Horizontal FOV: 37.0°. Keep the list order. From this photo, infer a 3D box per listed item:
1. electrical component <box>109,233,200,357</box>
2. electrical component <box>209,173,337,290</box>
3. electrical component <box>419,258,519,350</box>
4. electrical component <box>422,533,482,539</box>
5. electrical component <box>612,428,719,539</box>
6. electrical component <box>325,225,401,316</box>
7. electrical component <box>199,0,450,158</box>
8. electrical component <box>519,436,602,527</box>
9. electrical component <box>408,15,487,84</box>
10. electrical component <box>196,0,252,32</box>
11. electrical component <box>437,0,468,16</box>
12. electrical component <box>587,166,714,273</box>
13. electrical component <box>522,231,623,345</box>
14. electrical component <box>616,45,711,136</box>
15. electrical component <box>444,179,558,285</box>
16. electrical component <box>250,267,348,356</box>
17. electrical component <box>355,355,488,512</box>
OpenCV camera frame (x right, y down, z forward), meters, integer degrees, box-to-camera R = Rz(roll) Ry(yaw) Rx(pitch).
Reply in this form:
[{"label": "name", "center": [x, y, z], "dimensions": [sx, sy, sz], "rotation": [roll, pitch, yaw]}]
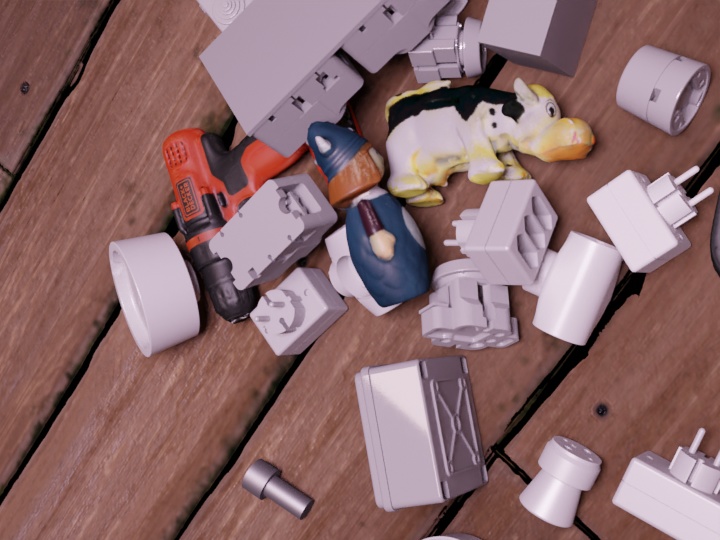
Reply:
[{"label": "electrical component", "center": [-0.179, 0.018, 0.970], "dimensions": [0.108, 0.060, 0.108], "rotation": [50, 149, 44]}, {"label": "electrical component", "center": [-0.068, -0.032, 0.871], "dimensions": [0.089, 0.056, 0.050], "rotation": [-42, 77, 32]}, {"label": "electrical component", "center": [0.085, 0.026, 0.845], "dimensions": [0.058, 0.078, 0.057], "rotation": [-37, 50, 55]}, {"label": "electrical component", "center": [0.071, 0.258, 0.845], "dimensions": [0.099, 0.064, 0.099], "rotation": [-1, 88, 28]}, {"label": "electrical component", "center": [0.239, 0.151, 0.770], "dimensions": [0.083, 0.047, 0.075], "rotation": [27, 101, 26]}, {"label": "electrical component", "center": [0.000, 0.000, 0.899], "dimensions": [0.077, 0.044, 0.079], "rotation": [56, 143, -5]}, {"label": "electrical component", "center": [-0.027, -0.191, 0.854], "dimensions": [0.186, 0.060, 0.105], "rotation": [-43, 53, 14]}, {"label": "electrical component", "center": [0.153, 0.160, 0.817], "dimensions": [0.045, 0.045, 0.055], "rotation": [30, 101, 25]}, {"label": "electrical component", "center": [0.072, -0.178, 0.866], "dimensions": [0.055, 0.066, 0.048], "rotation": [1, 67, 15]}, {"label": "electrical component", "center": [-0.104, -0.228, 0.937], "dimensions": [0.048, 0.100, 0.099], "rotation": [-40, 70, 7]}, {"label": "electrical component", "center": [0.057, -0.234, 0.882], "dimensions": [0.066, 0.048, 0.055], "rotation": [-50, 60, 17]}, {"label": "electrical component", "center": [0.220, -0.045, 0.786], "dimensions": [0.077, 0.047, 0.065], "rotation": [-36, 73, 24]}, {"label": "electrical component", "center": [0.151, 0.007, 0.823], "dimensions": [0.079, 0.044, 0.077], "rotation": [26, 100, 26]}, {"label": "electrical component", "center": [0.221, -0.133, 0.787], "dimensions": [0.047, 0.055, 0.055], "rotation": [32, 103, 29]}, {"label": "electrical component", "center": [0.099, -0.028, 0.815], "dimensions": [0.077, 0.047, 0.065], "rotation": [1, 55, 39]}, {"label": "electrical component", "center": [-0.062, 0.035, 0.916], "dimensions": [0.066, 0.077, 0.047], "rotation": [-43, 70, 20]}, {"label": "electrical component", "center": [0.050, 0.124, 0.837], "dimensions": [0.056, 0.109, 0.108], "rotation": [-13, 82, 24]}]
